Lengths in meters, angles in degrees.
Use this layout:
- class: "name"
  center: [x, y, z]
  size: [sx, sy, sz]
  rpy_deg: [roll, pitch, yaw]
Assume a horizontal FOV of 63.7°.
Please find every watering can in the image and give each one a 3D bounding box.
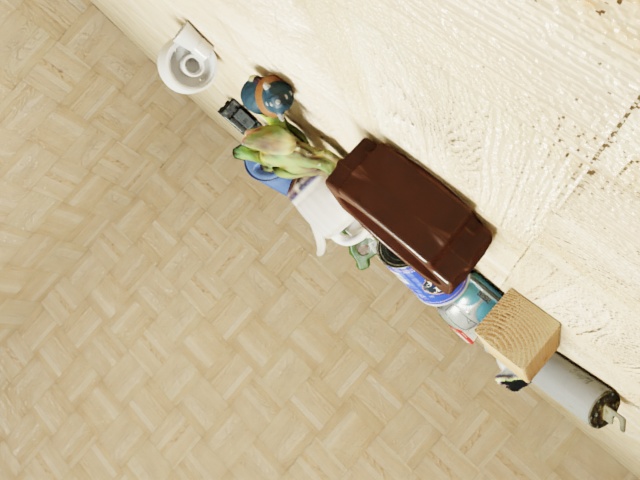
- class: "watering can"
  center: [0.004, -0.065, 1.286]
  size: [0.106, 0.224, 0.343]
  rpy_deg: [-45, 5, -29]

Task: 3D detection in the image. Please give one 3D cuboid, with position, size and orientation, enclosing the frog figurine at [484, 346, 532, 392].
- class: "frog figurine"
  center: [0.488, 0.289, 1.318]
  size: [0.137, 0.163, 0.120]
  rpy_deg: [18, -40, -25]

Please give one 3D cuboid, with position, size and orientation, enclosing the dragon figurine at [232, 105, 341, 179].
- class: "dragon figurine"
  center: [-0.014, -0.139, 0.937]
  size: [0.245, 0.121, 0.408]
  rpy_deg: [33, 10, 33]
